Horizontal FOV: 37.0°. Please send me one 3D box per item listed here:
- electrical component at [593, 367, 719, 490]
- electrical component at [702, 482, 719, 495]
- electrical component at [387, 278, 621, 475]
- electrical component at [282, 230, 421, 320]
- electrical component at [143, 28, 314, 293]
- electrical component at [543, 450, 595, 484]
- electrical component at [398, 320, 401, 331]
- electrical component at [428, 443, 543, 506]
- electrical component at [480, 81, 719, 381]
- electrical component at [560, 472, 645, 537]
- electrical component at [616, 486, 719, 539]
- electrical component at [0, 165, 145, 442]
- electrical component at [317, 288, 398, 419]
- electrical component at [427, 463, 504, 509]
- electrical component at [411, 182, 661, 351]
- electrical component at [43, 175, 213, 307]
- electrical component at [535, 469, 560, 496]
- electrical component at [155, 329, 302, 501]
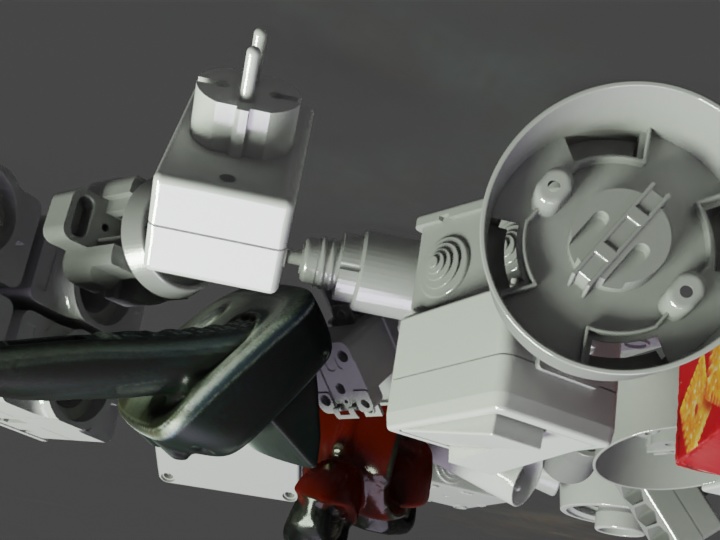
[{"bbox_3d":[0.195,0.097,0.656,0.099,0.064,0.099,9,159,3],"label":"electrical component"},{"bbox_3d":[0.288,0.125,0.710,0.100,0.048,0.099,14,159,-11],"label":"electrical component"},{"bbox_3d":[0.063,0.047,0.448,0.062,0.061,0.096,21,157,-27],"label":"electrical component"},{"bbox_3d":[0.000,0.000,0.524,0.078,0.040,0.040,11,159,-4],"label":"electrical component"},{"bbox_3d":[-0.042,-0.048,0.385,0.047,0.083,0.075,11,121,-4],"label":"electrical component"},{"bbox_3d":[0.160,0.127,0.788,0.044,0.044,0.065,10,155,0],"label":"electrical component"},{"bbox_3d":[0.036,0.033,0.564,0.035,0.061,0.035,8,159,3],"label":"electrical component"},{"bbox_3d":[0.092,0.128,0.801,0.077,0.043,0.079,24,138,34],"label":"electrical component"},{"bbox_3d":[0.092,-0.010,0.383,0.099,0.099,0.064,7,165,6],"label":"electrical component"},{"bbox_3d":[0.216,0.185,0.883,0.108,0.060,0.108,8,160,3],"label":"electrical component"},{"bbox_3d":[0.235,0.154,0.789,0.076,0.083,0.047,-26,165,-14],"label":"electrical component"},{"bbox_3d":[-0.191,0.015,0.557,0.060,0.105,0.186,-1,157,27],"label":"electrical component"},{"bbox_3d":[0.002,0.045,0.590,0.042,0.064,0.081,-10,109,40],"label":"electrical component"},{"bbox_3d":[0.077,0.173,0.931,0.100,0.048,0.100,17,158,-19],"label":"electrical component"},{"bbox_3d":[0.082,0.005,0.489,0.100,0.048,0.100,25,154,-36],"label":"electrical component"},{"bbox_3d":[-0.100,-0.014,0.509,0.057,0.058,0.078,-5,155,42],"label":"electrical component"},{"bbox_3d":[0.130,0.153,0.869,0.065,0.044,0.044,13,160,4],"label":"electrical component"},{"bbox_3d":[-0.088,0.103,0.758,0.109,0.056,0.108,8,131,5],"label":"electrical component"}]
